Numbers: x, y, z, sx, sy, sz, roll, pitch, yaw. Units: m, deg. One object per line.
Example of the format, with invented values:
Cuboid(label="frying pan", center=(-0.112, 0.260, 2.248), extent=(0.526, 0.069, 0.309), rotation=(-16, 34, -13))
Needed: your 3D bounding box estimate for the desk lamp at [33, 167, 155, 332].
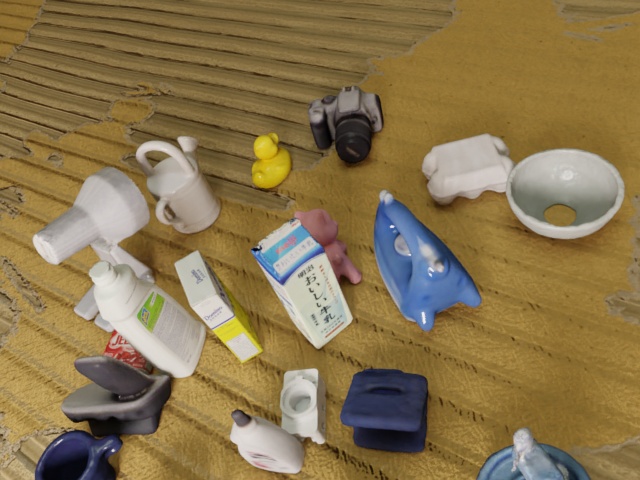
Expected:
Cuboid(label="desk lamp", center=(-0.366, 0.012, 0.967), extent=(0.117, 0.214, 0.203), rotation=(18, 60, 29))

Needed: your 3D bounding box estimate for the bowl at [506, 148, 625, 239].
Cuboid(label="bowl", center=(0.373, -0.060, 0.883), extent=(0.167, 0.075, 0.167), rotation=(-9, 51, 11))

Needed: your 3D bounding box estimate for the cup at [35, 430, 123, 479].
Cuboid(label="cup", center=(-0.313, 0.314, 0.791), extent=(0.118, 0.095, 0.091), rotation=(-29, 50, -6))

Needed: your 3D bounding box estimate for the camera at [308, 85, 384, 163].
Cuboid(label="camera", center=(0.046, -0.219, 1.094), extent=(0.143, 0.101, 0.137), rotation=(-6, 51, 13))

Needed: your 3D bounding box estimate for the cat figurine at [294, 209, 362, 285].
Cuboid(label="cat figurine", center=(0.008, 0.003, 0.920), extent=(0.067, 0.118, 0.127), rotation=(-27, 50, -4))

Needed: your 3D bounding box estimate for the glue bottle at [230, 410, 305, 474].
Cuboid(label="glue bottle", center=(-0.076, 0.248, 0.717), extent=(0.078, 0.173, 0.037), rotation=(-2, 53, 16))

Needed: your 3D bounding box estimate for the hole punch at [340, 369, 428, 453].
Cuboid(label="hole punch", center=(0.085, 0.213, 0.748), extent=(0.108, 0.091, 0.101), rotation=(-1, 53, 17))

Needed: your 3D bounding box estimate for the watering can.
Cuboid(label="watering can", center=(-0.264, -0.114, 1.047), extent=(0.101, 0.194, 0.172), rotation=(-16, 50, 5))

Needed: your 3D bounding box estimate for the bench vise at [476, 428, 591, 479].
Cuboid(label="bench vise", center=(0.242, 0.275, 0.565), extent=(0.122, 0.220, 0.206), rotation=(-41, 52, -16))

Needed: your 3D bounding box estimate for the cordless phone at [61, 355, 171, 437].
Cuboid(label="cordless phone", center=(-0.312, 0.206, 0.816), extent=(0.147, 0.185, 0.094), rotation=(-10, 51, 10))

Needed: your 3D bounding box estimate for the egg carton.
Cuboid(label="egg carton", center=(0.252, -0.120, 0.972), extent=(0.150, 0.069, 0.107), rotation=(-14, 50, 7))

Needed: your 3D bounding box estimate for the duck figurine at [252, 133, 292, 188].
Cuboid(label="duck figurine", center=(-0.102, -0.159, 1.104), extent=(0.077, 0.086, 0.105), rotation=(10, 57, 24))

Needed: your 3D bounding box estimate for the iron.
Cuboid(label="iron", center=(0.134, 0.001, 0.866), extent=(0.118, 0.142, 0.257), rotation=(-26, 50, -4))
